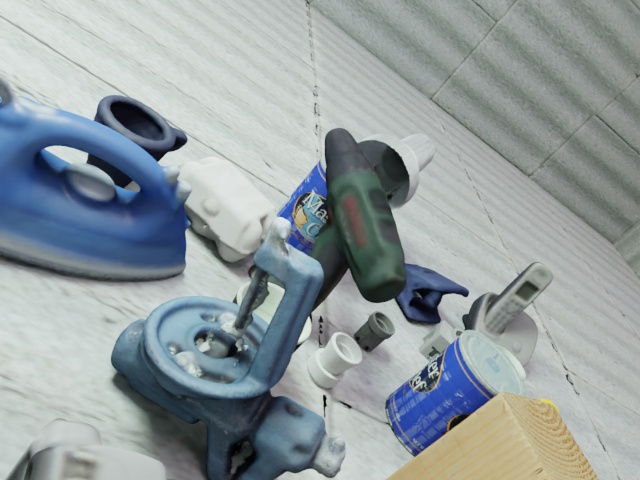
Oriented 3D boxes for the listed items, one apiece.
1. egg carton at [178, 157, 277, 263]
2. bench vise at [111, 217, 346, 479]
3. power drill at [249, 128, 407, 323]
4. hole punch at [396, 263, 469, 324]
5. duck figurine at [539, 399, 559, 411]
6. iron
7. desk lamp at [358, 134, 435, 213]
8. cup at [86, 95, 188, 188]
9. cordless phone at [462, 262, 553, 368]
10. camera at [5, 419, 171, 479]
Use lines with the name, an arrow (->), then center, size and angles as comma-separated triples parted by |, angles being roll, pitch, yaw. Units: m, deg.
egg carton -> -0.126, -0.043, 0.744 | 0.150, 0.069, 0.107 | 44, 26, 4
bench vise -> -0.045, 0.095, 0.476 | 0.208, 0.219, 0.121 | 35, 27, -15
power drill -> 0.006, 0.003, 0.700 | 0.076, 0.208, 0.229 | 14, 38, -44
hole punch -> 0.178, 0.076, 0.959 | 0.109, 0.091, 0.101 | 13, 38, -45
duck figurine -> 0.315, 0.270, 0.862 | 0.105, 0.086, 0.077 | 38, 26, -8
iron -> -0.215, -0.051, 0.552 | 0.259, 0.141, 0.118 | 22, 32, -36
desk lamp -> 0.094, -0.087, 0.951 | 0.118, 0.213, 0.204 | 46, 26, 8
cup -> -0.222, -0.105, 0.676 | 0.118, 0.094, 0.091 | 3, 46, -52
cordless phone -> 0.360, 0.132, 1.020 | 0.148, 0.185, 0.094 | 30, 28, -23
camera -> -0.126, 0.191, 0.355 | 0.137, 0.100, 0.143 | 26, 30, -30
